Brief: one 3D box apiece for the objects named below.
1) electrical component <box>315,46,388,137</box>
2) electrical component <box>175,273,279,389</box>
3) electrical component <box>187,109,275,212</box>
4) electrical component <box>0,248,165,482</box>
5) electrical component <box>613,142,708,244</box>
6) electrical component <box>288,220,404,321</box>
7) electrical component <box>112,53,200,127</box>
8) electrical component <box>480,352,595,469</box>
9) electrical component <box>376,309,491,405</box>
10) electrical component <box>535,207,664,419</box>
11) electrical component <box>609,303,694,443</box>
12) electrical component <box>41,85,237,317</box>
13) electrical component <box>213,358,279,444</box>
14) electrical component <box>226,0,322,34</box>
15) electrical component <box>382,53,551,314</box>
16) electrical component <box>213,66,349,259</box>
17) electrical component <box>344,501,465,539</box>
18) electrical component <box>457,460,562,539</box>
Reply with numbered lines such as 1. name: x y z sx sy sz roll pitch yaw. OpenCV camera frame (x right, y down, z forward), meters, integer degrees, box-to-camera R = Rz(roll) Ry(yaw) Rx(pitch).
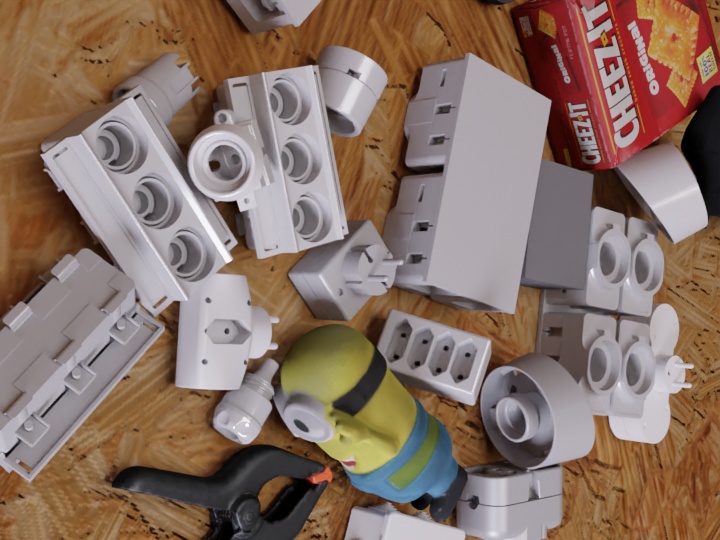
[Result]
1. electrical component: -0.014 -0.131 0.800 0.055 0.055 0.047 35 71 -36
2. electrical component: -0.088 0.042 0.741 0.079 0.043 0.077 5 87 -42
3. electrical component: -0.082 -0.069 0.686 0.055 0.048 0.066 -62 136 -79
4. electrical component: -0.185 0.050 0.634 0.079 0.063 0.121 34 61 8
5. electrical component: 0.290 -0.073 1.037 0.064 0.099 0.099 -24 111 6
6. electrical component: 0.000 0.000 0.797 0.065 0.077 0.047 -48 119 -31
7. electrical component: -0.133 -0.116 0.705 0.046 0.040 0.040 -52 122 -36
8. electrical component: 0.152 0.121 0.920 0.064 0.099 0.099 -13 98 -35
9. electrical component: 0.059 0.075 0.857 0.075 0.083 0.047 71 37 -68
10. electrical component: 0.225 0.041 1.007 0.105 0.060 0.186 11 83 -41
11. electrical component: 0.295 0.102 1.060 0.052 0.074 0.138 14 81 -41
12. electrical component: -0.142 -0.042 0.679 0.078 0.063 0.121 -45 118 -32
13. electrical component: -0.077 0.090 0.758 0.035 0.035 0.061 47 58 -31
14. electrical component: -0.042 -0.269 0.770 0.105 0.060 0.186 52 59 -29
15. electrical component: 0.086 -0.067 0.884 0.105 0.060 0.186 20 77 -40
16. electrical component: -0.058 -0.076 0.754 0.079 0.063 0.121 -18 102 -40
17. electrical component: 0.028 0.235 0.841 0.100 0.048 0.099 24 74 -39
18. electrical component: 0.129 0.200 0.927 0.095 0.054 0.059 0 90 -41
